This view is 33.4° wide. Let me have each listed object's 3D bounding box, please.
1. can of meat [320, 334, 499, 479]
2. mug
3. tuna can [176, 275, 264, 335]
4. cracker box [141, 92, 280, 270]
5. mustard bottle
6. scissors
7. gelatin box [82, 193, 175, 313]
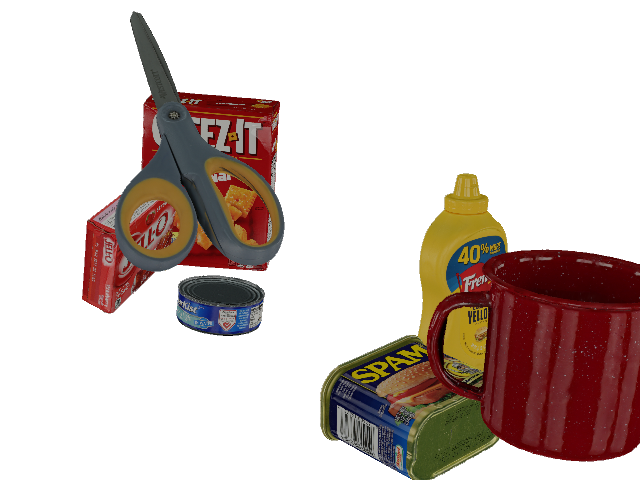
[{"bbox_3d":[0.065,0.113,0.721,0.101,0.057,0.084,-18,27,-39],"label":"can of meat"},{"bbox_3d":[0.111,0.055,0.526,0.117,0.081,0.093,3,15,0],"label":"mug"},{"bbox_3d":[-0.099,0.064,1.054,0.086,0.034,0.086,7,16,-2],"label":"tuna can"},{"bbox_3d":[-0.141,-0.073,1.351,0.164,0.214,0.072,5,22,2],"label":"cracker box"},{"bbox_3d":[0.137,0.032,1.017,0.096,0.192,0.058,-10,17,-34],"label":"mustard bottle"},{"bbox_3d":[-0.095,-0.055,0.592,0.096,0.202,0.016,-25,-32,-25],"label":"scissors"},{"bbox_3d":[-0.141,0.001,0.795,0.030,0.073,0.089,23,35,12],"label":"gelatin box"}]
